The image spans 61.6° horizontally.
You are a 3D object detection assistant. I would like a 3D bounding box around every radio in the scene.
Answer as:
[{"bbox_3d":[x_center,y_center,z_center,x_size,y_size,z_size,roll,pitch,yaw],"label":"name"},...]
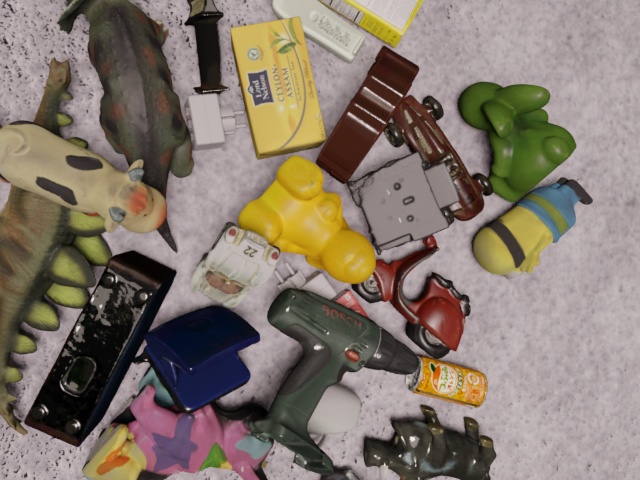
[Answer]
[{"bbox_3d":[-0.269,0.130,0.675,0.073,0.131,0.229,26,87,-6],"label":"radio"}]

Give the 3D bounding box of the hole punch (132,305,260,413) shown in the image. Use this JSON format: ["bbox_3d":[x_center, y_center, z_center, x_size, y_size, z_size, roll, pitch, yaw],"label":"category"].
[{"bbox_3d":[-0.149,0.133,0.675,0.142,0.092,0.116,-23,57,-38],"label":"hole punch"}]

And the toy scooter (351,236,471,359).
[{"bbox_3d":[0.148,0.071,0.767,0.184,0.075,0.135,42,84,-2],"label":"toy scooter"}]

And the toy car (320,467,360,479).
[{"bbox_3d":[0.015,0.407,0.745,0.161,0.109,0.102,-44,120,-17],"label":"toy car"}]

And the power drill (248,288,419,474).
[{"bbox_3d":[0.017,0.181,0.681,0.232,0.086,0.207,37,63,-17],"label":"power drill"}]

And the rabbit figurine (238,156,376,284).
[{"bbox_3d":[-0.001,-0.002,0.702,0.173,0.162,0.122,38,84,15],"label":"rabbit figurine"}]

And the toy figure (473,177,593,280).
[{"bbox_3d":[0.304,-0.020,0.785,0.180,0.082,0.089,-45,81,1],"label":"toy figure"}]

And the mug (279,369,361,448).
[{"bbox_3d":[-0.001,0.241,0.744,0.107,0.081,0.109,12,84,-16],"label":"mug"}]

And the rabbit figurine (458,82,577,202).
[{"bbox_3d":[0.259,-0.153,0.753,0.121,0.159,0.170,-44,81,4],"label":"rabbit figurine"}]

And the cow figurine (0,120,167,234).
[{"bbox_3d":[-0.263,-0.068,0.600,0.195,0.127,0.085,27,81,-16],"label":"cow figurine"}]

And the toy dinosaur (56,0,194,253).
[{"bbox_3d":[-0.226,-0.182,0.649,0.131,0.192,0.404,-19,92,-6],"label":"toy dinosaur"}]

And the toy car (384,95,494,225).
[{"bbox_3d":[0.173,-0.117,0.778,0.089,0.053,0.202,-33,96,-3],"label":"toy car"}]

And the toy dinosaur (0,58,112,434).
[{"bbox_3d":[-0.370,0.006,0.676,0.198,0.105,0.471,17,93,-11],"label":"toy dinosaur"}]

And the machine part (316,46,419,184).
[{"bbox_3d":[0.058,-0.160,0.698,0.056,0.179,0.179,32,86,-4],"label":"machine part"}]

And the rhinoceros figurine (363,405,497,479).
[{"bbox_3d":[0.157,0.305,0.776,0.190,0.073,0.112,10,100,-10],"label":"rhinoceros figurine"}]

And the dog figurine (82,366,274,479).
[{"bbox_3d":[-0.168,0.278,0.708,0.219,0.108,0.191,36,85,-10],"label":"dog figurine"}]

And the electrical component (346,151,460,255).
[{"bbox_3d":[0.117,-0.055,0.736,0.134,0.058,0.114,-24,96,7],"label":"electrical component"}]

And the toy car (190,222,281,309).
[{"bbox_3d":[-0.110,0.037,0.669,0.073,0.201,0.056,29,61,-13],"label":"toy car"}]

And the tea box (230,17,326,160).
[{"bbox_3d":[-0.058,-0.204,0.734,0.098,0.068,0.169,-14,94,-9],"label":"tea box"}]

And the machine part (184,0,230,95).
[{"bbox_3d":[-0.153,-0.265,0.722,0.039,0.084,0.138,-12,103,-35],"label":"machine part"}]
